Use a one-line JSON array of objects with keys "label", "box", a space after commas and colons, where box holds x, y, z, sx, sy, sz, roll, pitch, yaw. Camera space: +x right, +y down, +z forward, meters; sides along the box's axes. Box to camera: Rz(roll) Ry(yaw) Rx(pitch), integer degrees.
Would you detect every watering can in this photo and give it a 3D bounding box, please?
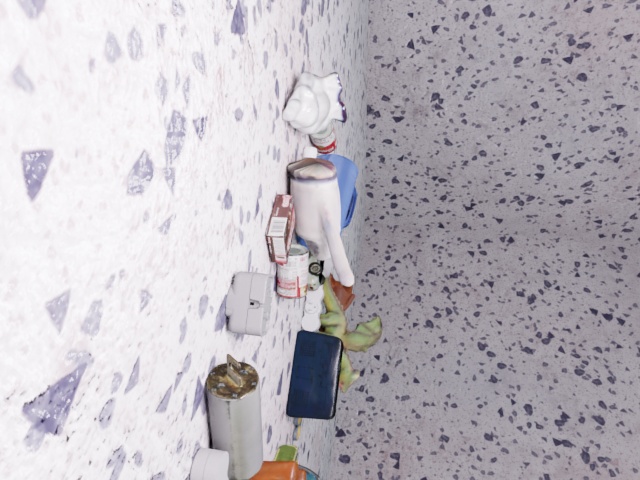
[{"label": "watering can", "box": [0.003, -0.055, 1.088, 0.352, 0.104, 0.221, -134, -142, -64]}]

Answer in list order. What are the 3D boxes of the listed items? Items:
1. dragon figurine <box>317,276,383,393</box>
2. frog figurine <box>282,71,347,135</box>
[{"label": "dragon figurine", "box": [0.083, 0.282, 1.662, 0.119, 0.243, 0.420, 76, 22, -53]}, {"label": "frog figurine", "box": [-0.030, -0.282, 1.089, 0.161, 0.124, 0.134, -32, 147, -33]}]
